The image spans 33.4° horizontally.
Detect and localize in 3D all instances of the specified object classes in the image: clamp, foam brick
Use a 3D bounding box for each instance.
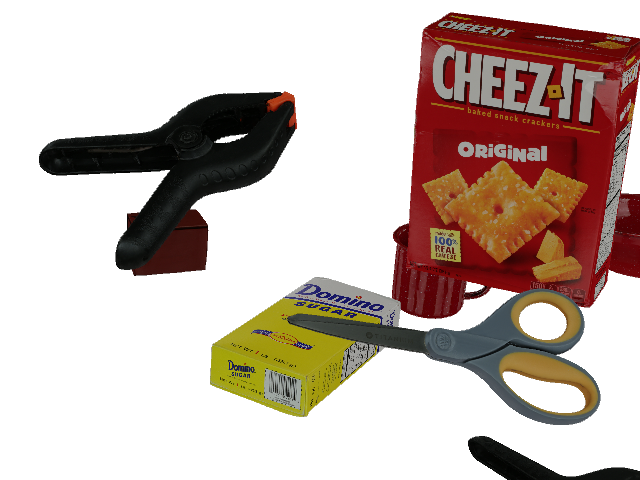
[{"bbox_3d":[-0.096,-0.058,0.702,0.171,0.039,0.120,-34,62,-29],"label":"clamp"},{"bbox_3d":[0.202,0.229,0.862,0.210,0.036,0.164,2,36,24],"label":"clamp"},{"bbox_3d":[-0.161,0.001,1.120,0.078,0.051,0.053,-4,23,-17],"label":"foam brick"}]

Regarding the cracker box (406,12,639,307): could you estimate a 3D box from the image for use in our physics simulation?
[{"bbox_3d":[0.161,-0.065,0.871,0.164,0.214,0.072,13,28,23],"label":"cracker box"}]

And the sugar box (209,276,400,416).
[{"bbox_3d":[-0.009,0.086,0.927,0.093,0.048,0.175,16,27,24],"label":"sugar box"}]

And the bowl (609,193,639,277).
[{"bbox_3d":[0.325,-0.002,1.061,0.162,0.055,0.162,1,17,0],"label":"bowl"}]

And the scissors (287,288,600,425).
[{"bbox_3d":[0.086,0.051,0.666,0.201,0.096,0.016,24,-30,-5],"label":"scissors"}]

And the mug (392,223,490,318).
[{"bbox_3d":[0.135,0.036,1.191,0.117,0.081,0.093,6,25,4],"label":"mug"}]
